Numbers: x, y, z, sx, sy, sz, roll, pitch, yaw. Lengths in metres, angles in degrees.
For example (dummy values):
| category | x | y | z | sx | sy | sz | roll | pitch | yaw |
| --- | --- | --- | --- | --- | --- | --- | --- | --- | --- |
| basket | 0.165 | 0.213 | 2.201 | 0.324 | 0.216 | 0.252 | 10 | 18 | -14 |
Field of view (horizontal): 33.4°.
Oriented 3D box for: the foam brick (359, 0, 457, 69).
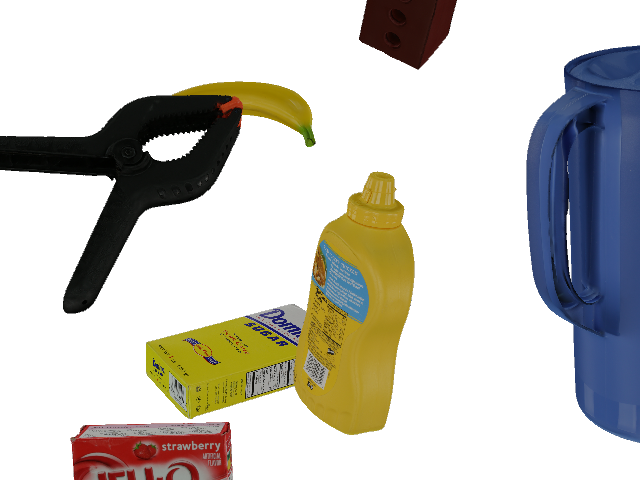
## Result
| category | x | y | z | sx | sy | sz | roll | pitch | yaw |
| --- | --- | --- | --- | --- | --- | --- | --- | --- | --- |
| foam brick | 0.066 | -0.172 | 0.759 | 0.053 | 0.051 | 0.078 | 28 | -34 | 13 |

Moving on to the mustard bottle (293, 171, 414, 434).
| category | x | y | z | sx | sy | sz | roll | pitch | yaw |
| --- | --- | --- | --- | --- | --- | --- | --- | --- | --- |
| mustard bottle | 0.028 | 0.041 | 0.796 | 0.058 | 0.192 | 0.096 | -3 | 25 | -29 |

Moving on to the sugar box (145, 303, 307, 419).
| category | x | y | z | sx | sy | sz | roll | pitch | yaw |
| --- | --- | --- | --- | --- | --- | --- | --- | --- | --- |
| sugar box | -0.076 | 0.117 | 1.071 | 0.175 | 0.048 | 0.093 | -16 | 33 | -31 |

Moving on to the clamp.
| category | x | y | z | sx | sy | sz | roll | pitch | yaw |
| --- | --- | --- | --- | --- | --- | --- | --- | --- | --- |
| clamp | -0.139 | -0.044 | 0.778 | 0.209 | 0.165 | 0.036 | -24 | -25 | -23 |

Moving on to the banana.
| category | x | y | z | sx | sy | sz | roll | pitch | yaw |
| --- | --- | --- | --- | --- | --- | --- | --- | --- | --- |
| banana | -0.090 | -0.148 | 1.178 | 0.198 | 0.037 | 0.069 | 9 | 44 | 18 |

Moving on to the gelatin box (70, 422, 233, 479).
| category | x | y | z | sx | sy | sz | roll | pitch | yaw |
| --- | --- | --- | --- | --- | --- | --- | --- | --- | --- |
| gelatin box | -0.094 | 0.143 | 0.606 | 0.089 | 0.073 | 0.030 | -2 | 6 | 3 |

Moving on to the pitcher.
| category | x | y | z | sx | sy | sz | roll | pitch | yaw |
| --- | --- | --- | --- | --- | --- | --- | --- | --- | --- |
| pitcher | 0.210 | 0.005 | 0.671 | 0.149 | 0.243 | 0.144 | 3 | 21 | 16 |
